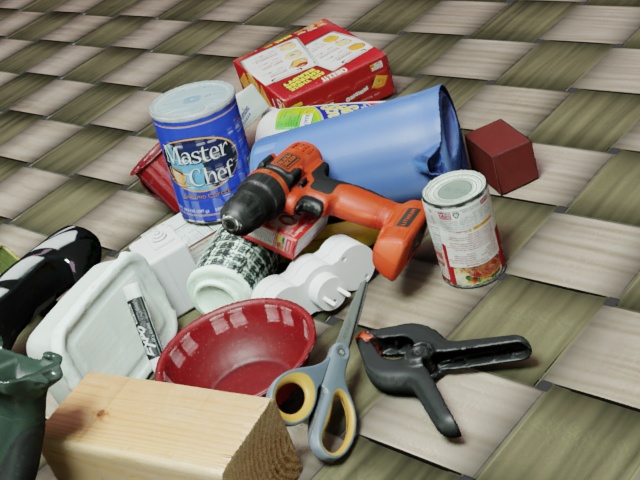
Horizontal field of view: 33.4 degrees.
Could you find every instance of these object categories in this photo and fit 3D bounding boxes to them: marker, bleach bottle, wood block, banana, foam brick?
[{"bbox_3d":[-0.171,0.102,1.075,0.020,0.121,0.020,-21,-7,-3],"label":"marker"},{"bbox_3d":[0.047,-0.146,1.390,0.251,0.068,0.102,-7,31,14],"label":"bleach bottle"},{"bbox_3d":[-0.133,0.186,0.933,0.206,0.090,0.090,4,38,32],"label":"wood block"},{"bbox_3d":[-0.007,0.002,1.212,0.198,0.037,0.069,-10,4,9],"label":"banana"},{"bbox_3d":[0.209,-0.097,1.234,0.051,0.053,0.078,-23,32,-8],"label":"foam brick"}]

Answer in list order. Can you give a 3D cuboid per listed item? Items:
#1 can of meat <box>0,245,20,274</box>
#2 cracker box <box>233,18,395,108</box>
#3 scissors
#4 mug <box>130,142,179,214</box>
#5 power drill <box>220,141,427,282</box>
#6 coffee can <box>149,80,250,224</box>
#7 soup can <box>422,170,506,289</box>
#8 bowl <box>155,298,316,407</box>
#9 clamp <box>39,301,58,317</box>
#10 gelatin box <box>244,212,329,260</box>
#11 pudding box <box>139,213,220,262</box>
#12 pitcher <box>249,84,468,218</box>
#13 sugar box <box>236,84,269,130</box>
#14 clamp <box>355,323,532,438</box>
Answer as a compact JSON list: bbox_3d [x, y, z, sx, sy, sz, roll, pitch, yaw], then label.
[{"bbox_3d":[-0.398,0.066,1.273,0.084,0.057,0.102,-36,28,11],"label":"can of meat"},{"bbox_3d":[-0.012,-0.239,1.558,0.164,0.072,0.214,-27,33,-12],"label":"cracker box"},{"bbox_3d":[0.000,0.105,0.973,0.016,0.096,0.201,-46,31,45],"label":"scissors"},{"bbox_3d":[-0.191,-0.084,1.384,0.117,0.081,0.093,-28,21,44],"label":"mug"},{"bbox_3d":[0.009,-0.028,1.097,0.188,0.057,0.184,26,36,13],"label":"power drill"},{"bbox_3d":[-0.135,-0.105,1.266,0.103,0.140,0.103,-10,29,6],"label":"coffee can"},{"bbox_3d":[0.146,-0.011,1.083,0.068,0.102,0.068,-14,31,8],"label":"soup can"},{"bbox_3d":[-0.074,0.125,1.029,0.162,0.055,0.162,-13,32,8],"label":"bowl"},{"bbox_3d":[-0.260,0.083,1.205,0.164,0.036,0.210,-28,32,4],"label":"clamp"},{"bbox_3d":[-0.039,-0.023,1.150,0.073,0.030,0.089,25,36,16],"label":"gelatin box"},{"bbox_3d":[-0.150,-0.004,1.291,0.113,0.039,0.090,-33,34,-19],"label":"pudding box"},{"bbox_3d":[0.049,-0.094,1.253,0.243,0.149,0.145,-11,65,18],"label":"pitcher"},{"bbox_3d":[-0.153,-0.143,1.444,0.177,0.048,0.093,-18,23,49],"label":"sugar box"},{"bbox_3d":[0.106,0.109,0.975,0.120,0.039,0.172,-32,33,-24],"label":"clamp"}]
